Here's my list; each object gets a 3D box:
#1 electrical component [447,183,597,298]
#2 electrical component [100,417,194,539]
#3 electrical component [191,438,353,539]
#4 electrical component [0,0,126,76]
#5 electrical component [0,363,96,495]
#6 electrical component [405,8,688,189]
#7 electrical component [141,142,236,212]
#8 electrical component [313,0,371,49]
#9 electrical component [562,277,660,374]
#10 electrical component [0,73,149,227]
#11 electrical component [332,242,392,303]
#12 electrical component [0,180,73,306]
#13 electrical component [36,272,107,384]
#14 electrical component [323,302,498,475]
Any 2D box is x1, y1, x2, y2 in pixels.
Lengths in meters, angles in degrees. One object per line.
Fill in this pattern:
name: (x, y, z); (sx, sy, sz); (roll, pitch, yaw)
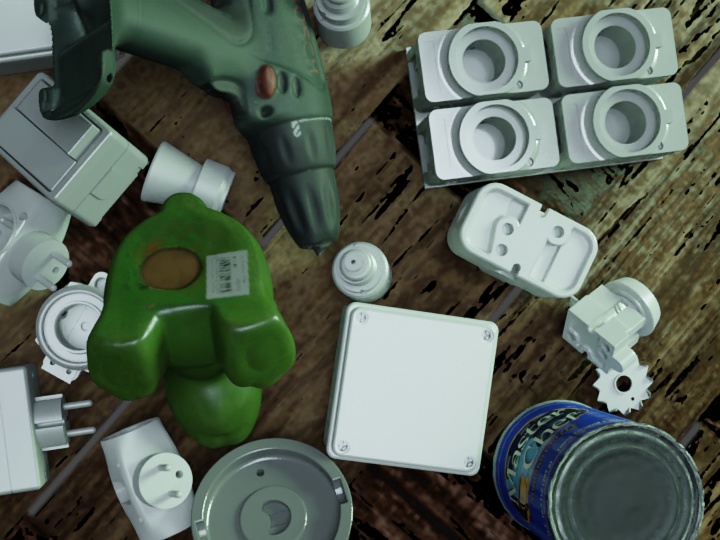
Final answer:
electrical component: (0.115, -0.020, 0.778); (0.095, 0.059, 0.053); (27, 86, -6)
electrical component: (-0.138, 0.143, 0.733); (0.043, 0.079, 0.077); (-22, 91, -28)
electrical component: (-0.058, 0.177, 0.739); (0.108, 0.060, 0.108); (-1, 56, 1)
electrical component: (-0.224, -0.196, 0.741); (0.109, 0.056, 0.108); (-10, 90, -7)
electrical component: (-0.221, 0.106, 0.739); (0.076, 0.047, 0.083); (-7, 89, -9)
electrical component: (0.136, -0.125, 0.782); (0.186, 0.060, 0.105); (-8, 90, -7)
electrical component: (-0.120, -0.060, 0.757); (0.055, 0.045, 0.045); (21, 86, -6)
electrical component: (-0.013, -0.187, 0.760); (0.040, 0.078, 0.040); (-1, 78, 3)
electrical component: (0.185, 0.037, 0.787); (0.055, 0.048, 0.066); (-35, 59, -22)
electrical component: (-0.204, -0.086, 0.725); (0.096, 0.061, 0.061); (39, 88, 23)
electrical component: (0.000, 0.000, 0.757); (0.040, 0.078, 0.040); (-1, 82, 7)
electrical component: (-0.226, -0.011, 0.731); (0.079, 0.044, 0.077); (29, 84, 32)
electrical component: (-0.190, 0.039, 0.739); (0.058, 0.057, 0.078); (30, 85, -5)
electrical component: (0.035, 0.083, 0.767); (0.109, 0.056, 0.108); (8, 88, -7)
